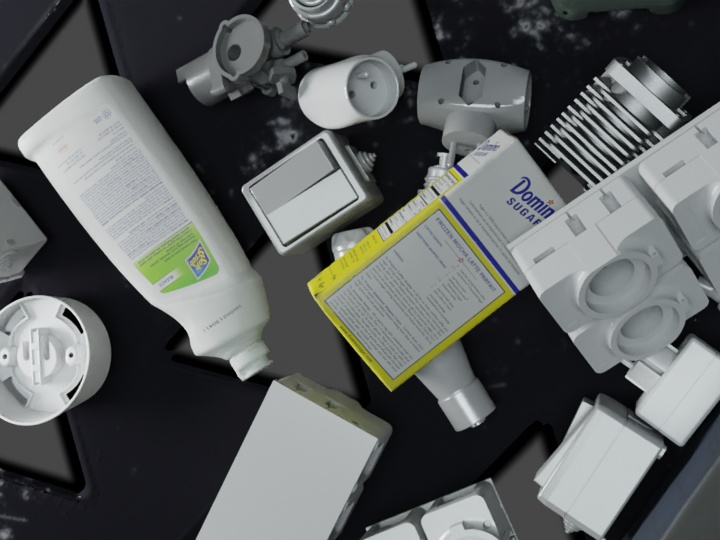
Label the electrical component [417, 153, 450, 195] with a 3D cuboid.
[{"bbox_3d":[0.058,-0.046,0.788,0.040,0.040,0.078,8,93,14],"label":"electrical component"}]

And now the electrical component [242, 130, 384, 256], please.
[{"bbox_3d":[-0.030,-0.060,0.798,0.096,0.061,0.061,-33,84,13],"label":"electrical component"}]

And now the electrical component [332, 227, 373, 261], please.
[{"bbox_3d":[0.000,0.000,0.807,0.035,0.035,0.061,-11,91,14],"label":"electrical component"}]

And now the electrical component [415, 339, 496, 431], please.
[{"bbox_3d":[0.070,0.085,0.789,0.044,0.044,0.065,-32,89,13],"label":"electrical component"}]

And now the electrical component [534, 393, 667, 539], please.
[{"bbox_3d":[0.163,0.140,0.756,0.061,0.062,0.096,33,99,11],"label":"electrical component"}]

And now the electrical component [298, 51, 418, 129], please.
[{"bbox_3d":[0.005,-0.136,0.786,0.079,0.077,0.043,-27,106,-24],"label":"electrical component"}]

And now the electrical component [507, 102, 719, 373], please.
[{"bbox_3d":[0.207,-0.021,0.706,0.186,0.105,0.060,-35,42,10],"label":"electrical component"}]

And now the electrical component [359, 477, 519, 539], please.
[{"bbox_3d":[0.082,0.262,0.781,0.105,0.060,0.186,-25,86,13],"label":"electrical component"}]

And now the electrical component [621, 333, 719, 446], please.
[{"bbox_3d":[0.211,0.071,0.749,0.077,0.047,0.065,37,100,11],"label":"electrical component"}]

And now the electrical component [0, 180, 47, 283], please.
[{"bbox_3d":[-0.310,-0.034,0.851,0.048,0.100,0.099,-44,81,24],"label":"electrical component"}]

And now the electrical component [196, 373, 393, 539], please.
[{"bbox_3d":[-0.050,0.165,0.810,0.089,0.062,0.150,28,98,12],"label":"electrical component"}]

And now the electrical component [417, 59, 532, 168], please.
[{"bbox_3d":[0.080,-0.108,0.771,0.077,0.043,0.079,6,69,14],"label":"electrical component"}]

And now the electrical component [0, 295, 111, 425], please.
[{"bbox_3d":[-0.251,0.069,0.856,0.099,0.064,0.099,0,92,14],"label":"electrical component"}]

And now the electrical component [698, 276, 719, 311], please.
[{"bbox_3d":[0.263,0.019,0.742,0.061,0.035,0.035,19,96,15],"label":"electrical component"}]

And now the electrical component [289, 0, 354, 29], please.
[{"bbox_3d":[-0.033,-0.206,0.794,0.048,0.062,0.048,0,92,14],"label":"electrical component"}]
